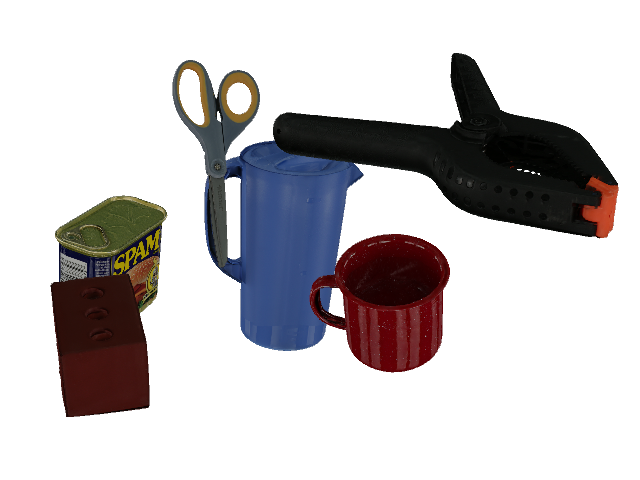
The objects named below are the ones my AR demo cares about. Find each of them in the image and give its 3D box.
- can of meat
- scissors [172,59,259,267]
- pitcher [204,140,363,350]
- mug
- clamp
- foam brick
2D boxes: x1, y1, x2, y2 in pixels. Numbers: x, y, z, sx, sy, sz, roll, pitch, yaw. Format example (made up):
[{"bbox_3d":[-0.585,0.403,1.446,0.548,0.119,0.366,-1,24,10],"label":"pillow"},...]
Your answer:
[{"bbox_3d":[-0.174,0.022,0.886,0.057,0.084,0.102,18,29,18],"label":"can of meat"},{"bbox_3d":[-0.086,-0.082,1.035,0.096,0.202,0.016,-17,-3,-24],"label":"scissors"},{"bbox_3d":[-0.049,0.007,1.298,0.149,0.243,0.144,18,25,28],"label":"pitcher"},{"bbox_3d":[0.049,0.054,0.889,0.117,0.081,0.093,1,40,8],"label":"mug"},{"bbox_3d":[0.082,-0.053,0.634,0.164,0.036,0.210,-20,36,-24],"label":"clamp"},{"bbox_3d":[-0.140,0.066,0.675,0.053,0.051,0.078,-6,34,-16],"label":"foam brick"}]
